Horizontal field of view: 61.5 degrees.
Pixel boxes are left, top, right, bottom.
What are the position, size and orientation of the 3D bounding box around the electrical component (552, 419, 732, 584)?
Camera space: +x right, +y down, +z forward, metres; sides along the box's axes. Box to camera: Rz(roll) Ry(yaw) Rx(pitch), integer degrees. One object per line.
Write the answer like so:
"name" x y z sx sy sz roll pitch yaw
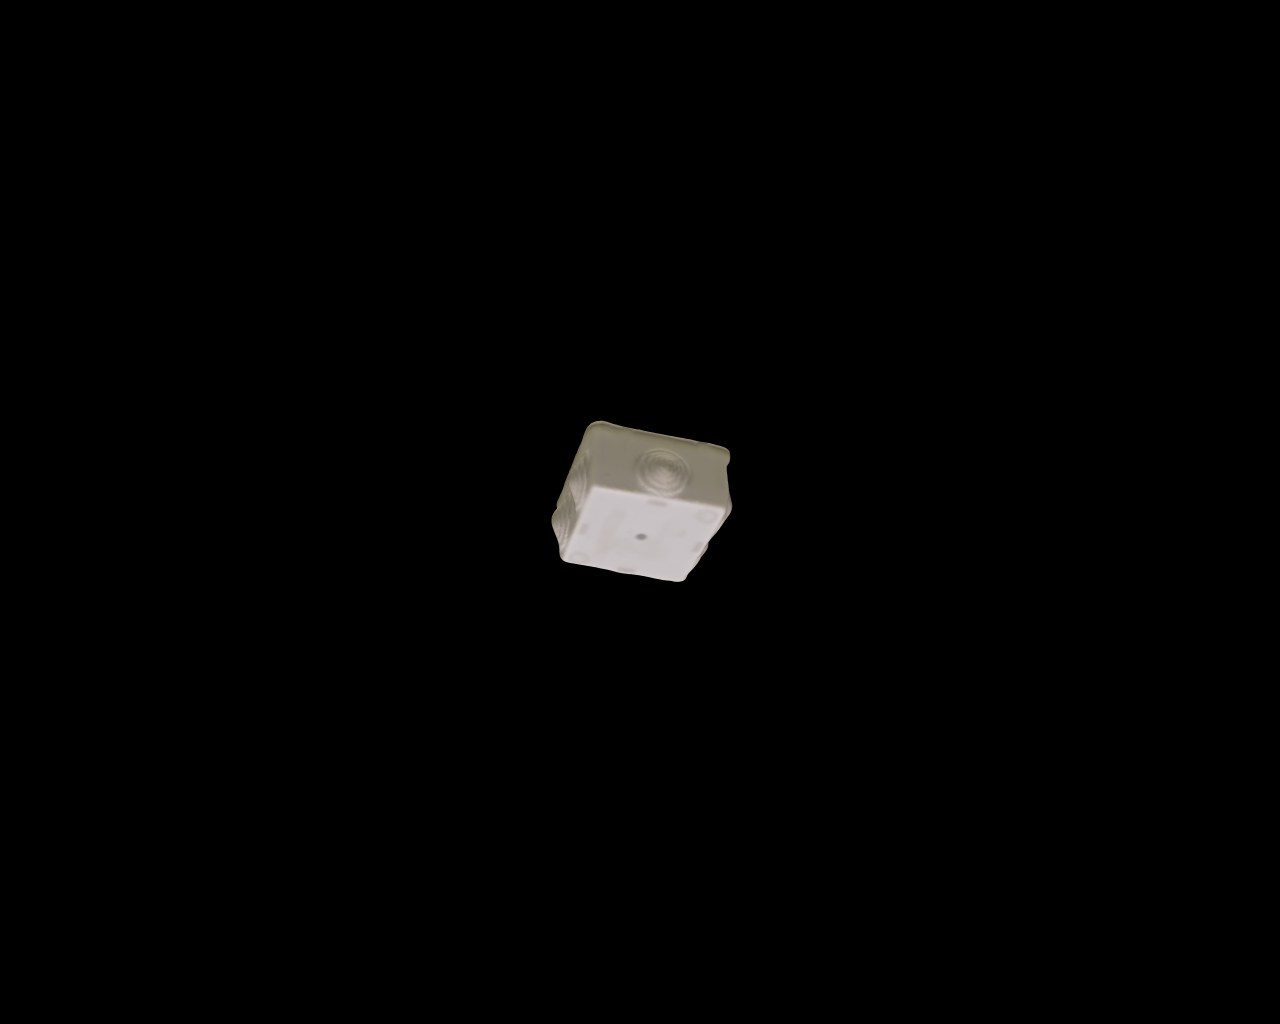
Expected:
"electrical component" 0.001 -0.003 0.650 0.100 0.048 0.099 11 -39 -14
